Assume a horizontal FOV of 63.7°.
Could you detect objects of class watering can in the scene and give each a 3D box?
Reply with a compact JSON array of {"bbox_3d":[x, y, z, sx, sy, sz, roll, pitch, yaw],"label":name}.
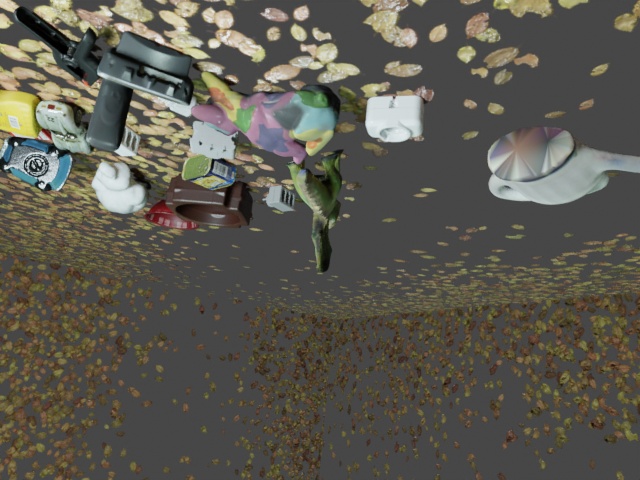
[{"bbox_3d":[0.456,-0.133,0.924,0.345,0.105,0.222,-10,156,44],"label":"watering can"}]

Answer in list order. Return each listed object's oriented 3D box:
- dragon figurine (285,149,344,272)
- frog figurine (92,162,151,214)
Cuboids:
[{"bbox_3d":[0.003,-0.052,1.039,0.122,0.240,0.415,-7,-166,9],"label":"dragon figurine"},{"bbox_3d":[-0.507,-0.130,1.302,0.137,0.123,0.159,28,172,-5],"label":"frog figurine"}]
